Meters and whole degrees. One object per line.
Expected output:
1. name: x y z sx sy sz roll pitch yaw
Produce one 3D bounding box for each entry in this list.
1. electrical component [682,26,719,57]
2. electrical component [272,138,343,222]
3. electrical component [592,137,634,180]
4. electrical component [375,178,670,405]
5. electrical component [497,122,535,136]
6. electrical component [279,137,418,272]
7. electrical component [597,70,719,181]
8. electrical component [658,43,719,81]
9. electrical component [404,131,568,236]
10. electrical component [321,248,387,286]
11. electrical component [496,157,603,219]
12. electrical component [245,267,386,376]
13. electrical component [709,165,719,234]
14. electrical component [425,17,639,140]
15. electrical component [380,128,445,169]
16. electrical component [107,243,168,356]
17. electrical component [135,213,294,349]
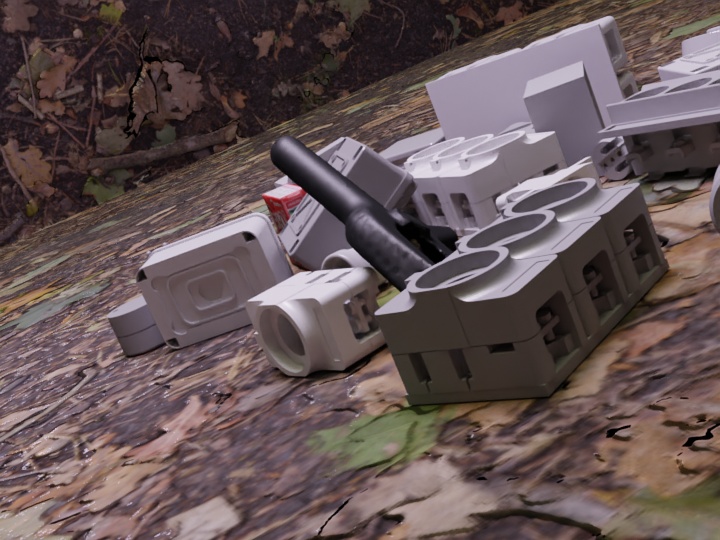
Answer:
1. electrical component: 0.364 -0.207 1.052 0.099 0.064 0.099 -11 4 1
2. electrical component: -0.035 -0.085 1.152 0.063 0.078 0.121 16 29 21
3. electrical component: 0.212 -0.097 0.855 0.046 0.040 0.040 -36 18 -31
4. electrical component: 0.089 0.007 0.579 0.089 0.061 0.150 -10 17 43
5. electrical component: 0.136 -0.105 1.007 0.079 0.043 0.077 -19 13 12
6. electrical component: -0.013 -0.049 0.888 0.108 0.056 0.108 -56 14 4
7. electrical component: 0.245 -0.105 0.777 0.079 0.063 0.121 -29 14 -27
8. electrical component: 0.321 -0.163 0.902 0.109 0.056 0.108 -21 13 4
9. electrical component: 0.097 -0.075 0.906 0.089 0.061 0.150 -27 13 -19
10. electrical component: 0.000 0.000 0.814 0.040 0.040 0.046 -10 12 44
11. electrical component: 0.135 -0.044 0.761 0.081 0.042 0.064 -29 13 -33
12. electrical component: -0.029 0.033 0.695 0.056 0.050 0.089 -29 14 -34
13. electrical component: 0.259 -0.056 0.574 0.138 0.052 0.073 -16 14 26
14. electrical component: 0.174 -0.168 1.063 0.186 0.105 0.060 -14 15 33
15. electrical component: 0.067 -0.114 1.150 0.100 0.048 0.100 -14 15 33
16. electrical component: -0.167 0.013 0.962 0.052 0.073 0.138 -8 19 47
17. electrical component: -0.117 0.008 0.890 0.113 0.078 0.057 -19 16 13
